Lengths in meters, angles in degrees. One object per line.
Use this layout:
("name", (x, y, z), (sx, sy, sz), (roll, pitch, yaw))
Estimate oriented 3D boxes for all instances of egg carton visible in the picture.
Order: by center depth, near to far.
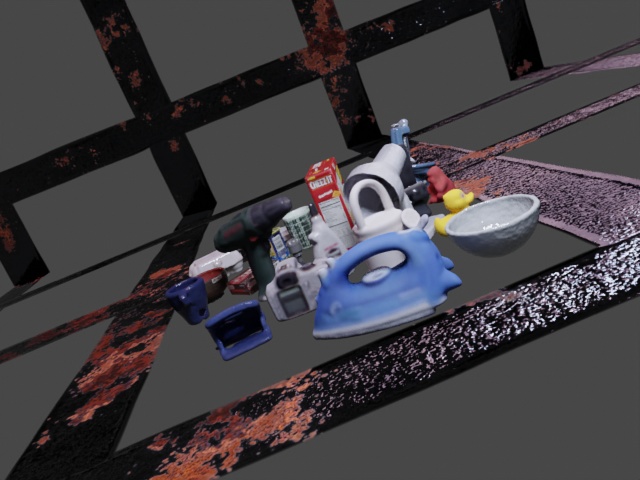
("egg carton", (-0.287, 0.075, 1.583), (0.150, 0.069, 0.107), (-27, 15, -18))

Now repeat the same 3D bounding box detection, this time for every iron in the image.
("iron", (0.085, 0.062, 0.919), (0.258, 0.141, 0.118), (-20, 14, 9))

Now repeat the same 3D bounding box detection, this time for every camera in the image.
("camera", (-0.033, 0.076, 1.130), (0.143, 0.101, 0.137), (-21, 14, 6))

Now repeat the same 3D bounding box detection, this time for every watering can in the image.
("watering can", (0.119, -0.023, 1.070), (0.172, 0.194, 0.101), (-13, 17, 34))

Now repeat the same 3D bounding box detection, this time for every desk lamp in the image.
("desk lamp", (0.155, -0.085, 1.206), (0.117, 0.214, 0.204), (-12, 18, 36))

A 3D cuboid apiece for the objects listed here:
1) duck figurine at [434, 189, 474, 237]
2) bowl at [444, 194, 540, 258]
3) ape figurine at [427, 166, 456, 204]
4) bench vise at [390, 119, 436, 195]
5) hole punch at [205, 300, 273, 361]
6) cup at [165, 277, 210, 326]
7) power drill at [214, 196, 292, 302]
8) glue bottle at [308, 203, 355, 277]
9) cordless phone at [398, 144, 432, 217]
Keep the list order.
("duck figurine", (0.281, -0.061, 1.187), (0.104, 0.086, 0.077), (-22, 14, 0))
("bowl", (0.308, -0.015, 1.001), (0.167, 0.075, 0.167), (-21, 14, 6))
("ape figurine", (0.298, -0.142, 1.446), (0.076, 0.092, 0.078), (-19, 15, 11))
("bench vise", (0.221, -0.194, 1.490), (0.121, 0.220, 0.208), (-11, 19, 39))
("hole punch", (-0.153, 0.154, 1.044), (0.109, 0.091, 0.101), (-25, 15, -10))
("cup", (-0.285, 0.144, 1.272), (0.092, 0.095, 0.117), (-24, 14, -5))
("power drill", (-0.118, 0.022, 1.235), (0.228, 0.208, 0.076), (-13, 17, 34))
("glue bottle", (0.011, 0.004, 1.178), (0.078, 0.173, 0.037), (-30, 16, -28))
("cordless phone", (0.178, -0.125, 1.374), (0.148, 0.185, 0.094), (-28, 15, -21))
